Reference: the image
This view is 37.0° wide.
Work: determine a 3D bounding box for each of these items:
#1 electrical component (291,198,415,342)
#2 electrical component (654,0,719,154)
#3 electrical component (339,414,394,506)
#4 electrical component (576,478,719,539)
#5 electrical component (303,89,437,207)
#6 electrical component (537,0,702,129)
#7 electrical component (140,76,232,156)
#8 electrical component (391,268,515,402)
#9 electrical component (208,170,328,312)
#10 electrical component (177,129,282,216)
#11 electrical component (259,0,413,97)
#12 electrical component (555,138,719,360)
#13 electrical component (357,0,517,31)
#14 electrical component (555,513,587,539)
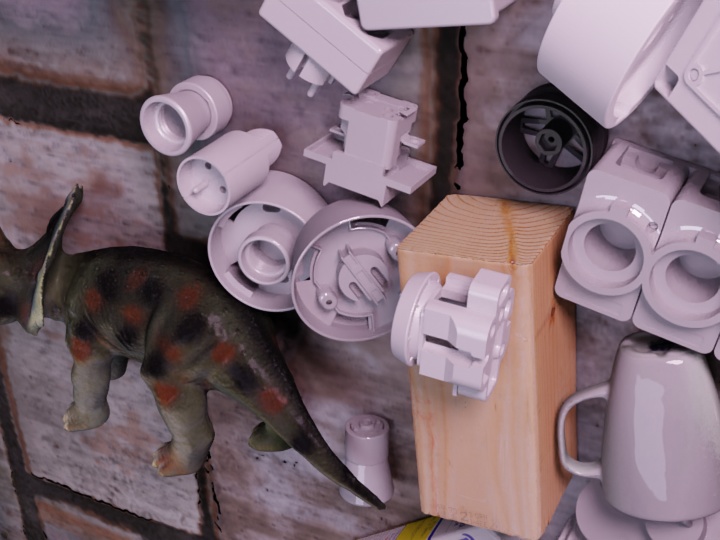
[{"bbox_3d":[0.000,0.000,0.734,0.099,0.064,0.099,-3,112,-8],"label":"electrical component"},{"bbox_3d":[0.220,-0.104,0.537,0.108,0.056,0.108,58,138,35],"label":"electrical component"},{"bbox_3d":[0.005,0.148,0.852,0.044,0.044,0.065,13,117,25],"label":"electrical component"},{"bbox_3d":[0.210,0.168,0.708,0.138,0.052,0.074,7,162,29],"label":"electrical component"},{"bbox_3d":[0.009,-0.084,0.717,0.081,0.042,0.063,21,121,19],"label":"electrical component"},{"bbox_3d":[0.138,-0.136,0.569,0.060,0.108,0.108,38,130,16],"label":"electrical component"},{"bbox_3d":[-0.124,-0.112,0.773,0.045,0.055,0.045,15,123,24],"label":"electrical component"},{"bbox_3d":[0.054,0.033,0.628,0.057,0.058,0.078,15,123,19],"label":"electrical component"},{"bbox_3d":[-0.063,-0.021,0.798,0.099,0.064,0.099,7,119,13],"label":"electrical component"},{"bbox_3d":[-0.087,-0.074,0.755,0.043,0.081,0.043,14,123,23],"label":"electrical component"},{"bbox_3d":[-0.024,-0.146,0.697,0.083,0.047,0.075,41,130,5],"label":"electrical component"},{"bbox_3d":[0.200,-0.004,0.631,0.150,0.062,0.089,23,126,19],"label":"electrical component"},{"bbox_3d":[0.043,-0.191,0.630,0.100,0.048,0.099,4,118,30],"label":"electrical component"},{"bbox_3d":[0.159,0.234,0.759,0.078,0.113,0.057,34,131,11],"label":"electrical component"}]
